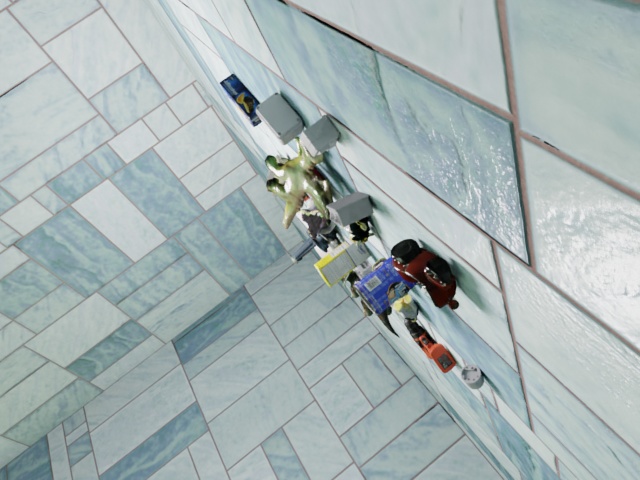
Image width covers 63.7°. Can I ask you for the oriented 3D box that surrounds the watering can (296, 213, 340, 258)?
[{"bbox_3d":[0.014,0.007,2.307,0.353,0.104,0.220,47,173,50],"label":"watering can"}]

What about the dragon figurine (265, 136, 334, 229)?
[{"bbox_3d":[-0.043,-0.127,1.422,0.247,0.123,0.400,49,152,40],"label":"dragon figurine"}]

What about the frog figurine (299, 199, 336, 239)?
[{"bbox_3d":[0.006,-0.094,1.874,0.137,0.121,0.162,44,-149,0],"label":"frog figurine"}]
